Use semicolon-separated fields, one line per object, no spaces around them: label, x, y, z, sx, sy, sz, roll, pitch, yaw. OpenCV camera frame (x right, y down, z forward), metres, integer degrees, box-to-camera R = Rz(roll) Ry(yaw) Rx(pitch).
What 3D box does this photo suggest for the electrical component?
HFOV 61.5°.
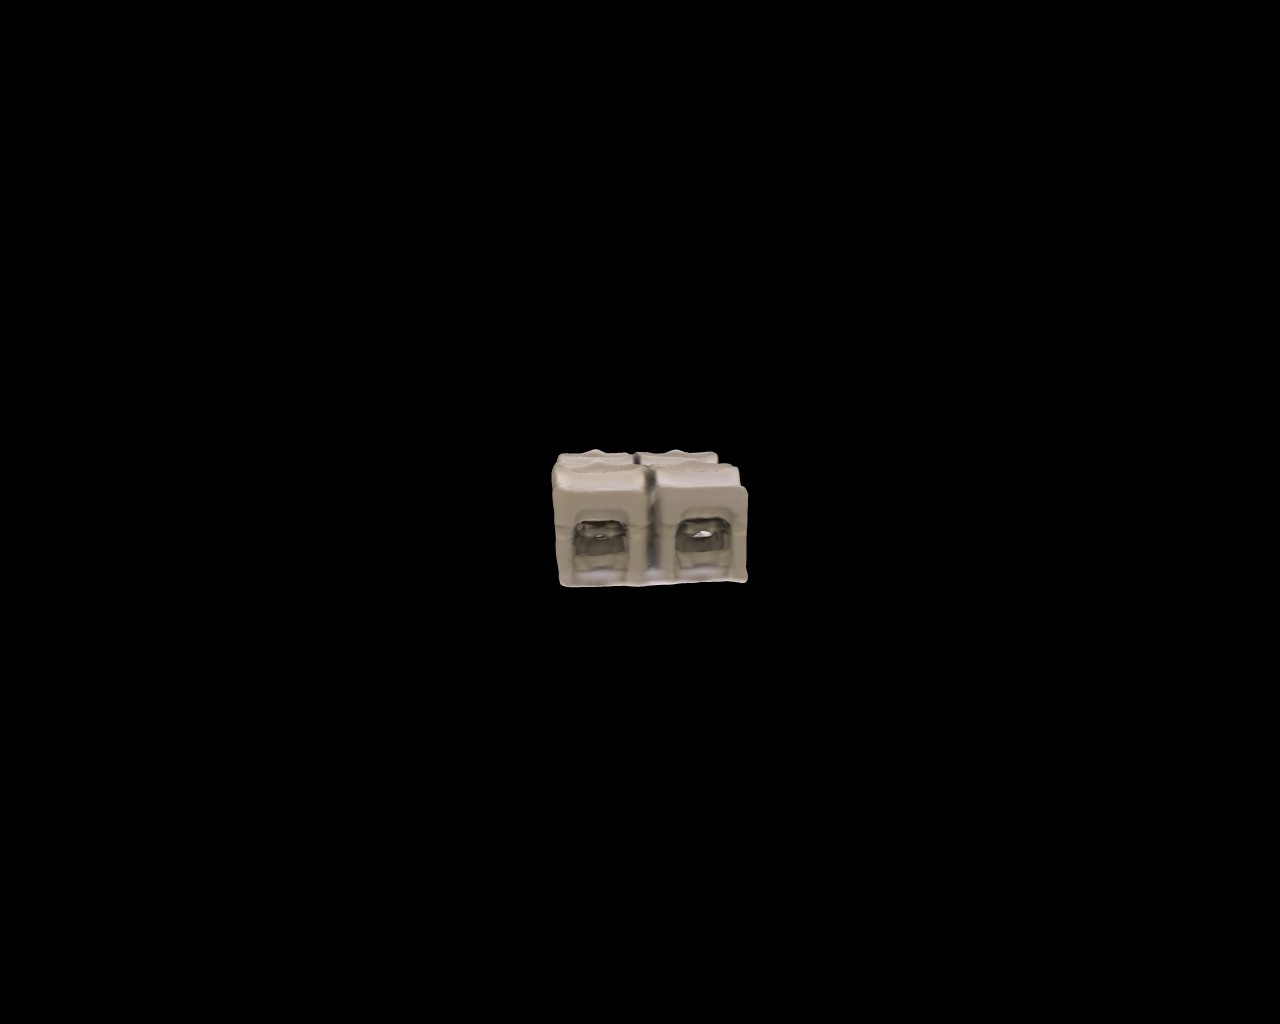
electrical component;0.001;-0.003;0.650;0.105;0.060;0.186;0;7;-4
